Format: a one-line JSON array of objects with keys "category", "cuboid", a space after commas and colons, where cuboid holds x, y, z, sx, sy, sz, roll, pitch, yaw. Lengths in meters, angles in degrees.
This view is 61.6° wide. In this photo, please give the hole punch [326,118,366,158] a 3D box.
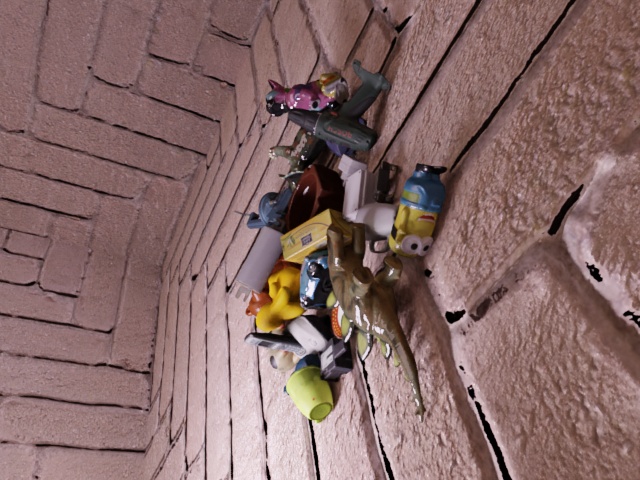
[{"category": "hole punch", "cuboid": [0.053, -0.284, 1.436, 0.142, 0.092, 0.115, 47, 122, 59]}]

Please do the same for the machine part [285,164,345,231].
[{"category": "machine part", "cuboid": [-0.013, -0.086, 1.458, 0.201, 0.087, 0.201, -59, 28, 28]}]

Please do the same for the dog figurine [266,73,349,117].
[{"category": "dog figurine", "cuboid": [-0.049, -0.409, 1.521, 0.219, 0.108, 0.191, 31, 70, 36]}]

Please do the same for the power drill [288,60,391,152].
[{"category": "power drill", "cuboid": [0.060, -0.335, 1.324, 0.207, 0.232, 0.086, -57, -13, -6]}]

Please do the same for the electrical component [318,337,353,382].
[{"category": "electrical component", "cuboid": [0.042, 0.252, 1.172, 0.119, 0.048, 0.075, -53, 32, 39]}]

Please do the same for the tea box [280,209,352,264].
[{"category": "tea box", "cuboid": [-0.003, -0.004, 1.303, 0.170, 0.098, 0.068, -27, 62, 34]}]

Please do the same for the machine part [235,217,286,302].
[{"category": "machine part", "cuboid": [-0.153, 0.052, 1.431, 0.243, 0.079, 0.079, -63, 21, -12]}]

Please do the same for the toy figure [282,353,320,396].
[{"category": "toy figure", "cuboid": [-0.046, 0.336, 1.304, 0.058, 0.064, 0.154, 46, 132, 20]}]

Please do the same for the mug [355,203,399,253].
[{"category": "mug", "cuboid": [0.133, -0.028, 1.107, 0.107, 0.081, 0.109, -8, 67, 57]}]

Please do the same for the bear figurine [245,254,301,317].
[{"category": "bear figurine", "cuboid": [-0.141, 0.124, 1.495, 0.196, 0.131, 0.120, -46, 35, -19]}]

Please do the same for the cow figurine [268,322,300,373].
[{"category": "cow figurine", "cuboid": [-0.112, 0.278, 1.462, 0.127, 0.085, 0.195, -57, 29, 22]}]

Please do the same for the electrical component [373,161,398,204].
[{"category": "electrical component", "cuboid": [0.144, -0.120, 1.185, 0.078, 0.045, 0.102, 92, -174, -70]}]

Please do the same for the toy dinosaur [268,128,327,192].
[{"category": "toy dinosaur", "cuboid": [-0.022, -0.302, 1.587, 0.192, 0.131, 0.404, 36, 102, 47]}]

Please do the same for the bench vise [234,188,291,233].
[{"category": "bench vise", "cuboid": [-0.165, -0.062, 1.712, 0.241, 0.128, 0.223, -3, 64, 47]}]

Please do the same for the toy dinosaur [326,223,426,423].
[{"category": "toy dinosaur", "cuboid": [0.094, 0.118, 1.031, 0.472, 0.105, 0.198, -118, 27, -50]}]

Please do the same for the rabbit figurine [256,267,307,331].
[{"category": "rabbit figurine", "cuboid": [-0.088, 0.161, 1.356, 0.173, 0.121, 0.162, -48, 14, -21]}]

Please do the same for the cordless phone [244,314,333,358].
[{"category": "cordless phone", "cuboid": [-0.076, 0.223, 1.276, 0.146, 0.184, 0.089, -45, 41, 50]}]

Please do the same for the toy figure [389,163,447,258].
[{"category": "toy figure", "cuboid": [0.184, -0.053, 1.006, 0.089, 0.082, 0.180, -99, 20, -81]}]

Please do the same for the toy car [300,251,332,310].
[{"category": "toy car", "cuboid": [0.001, 0.085, 1.281, 0.103, 0.109, 0.161, 54, 131, 48]}]
